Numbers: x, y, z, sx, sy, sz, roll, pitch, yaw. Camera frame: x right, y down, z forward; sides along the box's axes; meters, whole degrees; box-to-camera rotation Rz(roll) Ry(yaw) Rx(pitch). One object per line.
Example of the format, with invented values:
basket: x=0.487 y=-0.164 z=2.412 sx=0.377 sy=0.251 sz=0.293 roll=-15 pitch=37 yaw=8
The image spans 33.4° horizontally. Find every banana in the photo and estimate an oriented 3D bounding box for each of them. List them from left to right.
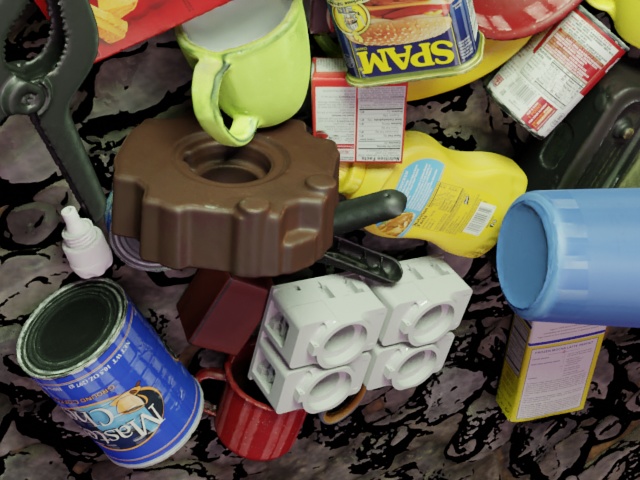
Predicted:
banana: x=0.092 y=-0.148 z=0.856 sx=0.197 sy=0.037 sz=0.070 roll=-12 pitch=131 yaw=-14

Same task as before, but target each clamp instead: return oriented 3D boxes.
clamp: x=-0.198 y=-0.089 z=0.665 sx=0.164 sy=0.036 sz=0.210 roll=-13 pitch=130 yaw=-38
clamp: x=-0.006 y=0.001 z=0.898 sx=0.171 sy=0.039 sz=0.120 roll=0 pitch=140 yaw=13

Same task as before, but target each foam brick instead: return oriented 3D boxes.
foam brick: x=-0.082 y=0.052 z=0.929 sx=0.051 sy=0.053 sz=0.078 roll=18 pitch=119 yaw=-33

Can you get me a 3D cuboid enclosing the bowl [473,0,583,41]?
bowl: x=0.145 y=-0.233 z=0.794 sx=0.162 sy=0.055 sz=0.162 roll=-16 pitch=132 yaw=-19

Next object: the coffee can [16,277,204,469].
coffee can: x=-0.175 y=0.114 z=0.905 sx=0.103 sy=0.103 sz=0.140 roll=-29 pitch=131 yaw=1

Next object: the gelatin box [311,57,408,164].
gelatin box: x=0.030 y=-0.100 z=0.832 sx=0.073 sy=0.030 sz=0.089 roll=0 pitch=137 yaw=1

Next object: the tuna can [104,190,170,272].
tuna can: x=-0.131 y=-0.018 z=0.866 sx=0.086 sy=0.034 sz=0.086 roll=-11 pitch=129 yaw=-14

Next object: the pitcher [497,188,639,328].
pitcher: x=0.276 y=0.020 z=0.919 sx=0.242 sy=0.145 sz=0.149 roll=1 pitch=113 yaw=-18

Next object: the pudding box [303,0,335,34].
pudding box: x=0.034 y=-0.210 z=0.782 sx=0.090 sy=0.039 sz=0.113 roll=-8 pitch=128 yaw=-16

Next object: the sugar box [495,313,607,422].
sugar box: x=0.245 y=0.109 z=1.116 sx=0.093 sy=0.048 sz=0.176 roll=-8 pitch=125 yaw=-18

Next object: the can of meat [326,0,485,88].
can of meat: x=0.058 y=-0.161 z=0.750 sx=0.102 sy=0.057 sz=0.084 roll=-5 pitch=132 yaw=19

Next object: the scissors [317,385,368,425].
scissors: x=0.036 y=0.103 z=1.043 sx=0.096 sy=0.016 sz=0.202 roll=11 pitch=121 yaw=-30

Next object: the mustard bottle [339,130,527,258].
mustard bottle: x=0.080 y=-0.044 z=0.917 sx=0.191 sy=0.058 sz=0.096 roll=12 pitch=122 yaw=-30

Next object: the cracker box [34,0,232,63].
cracker box: x=-0.100 y=-0.223 z=0.671 sx=0.214 sy=0.072 sz=0.164 roll=-22 pitch=132 yaw=10

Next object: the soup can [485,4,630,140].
soup can: x=0.195 y=-0.142 z=0.883 sx=0.068 sy=0.068 sz=0.102 roll=28 pitch=112 yaw=-36

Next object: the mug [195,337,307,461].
mug: x=-0.064 y=0.149 z=0.994 sx=0.117 sy=0.093 sz=0.082 roll=11 pitch=127 yaw=-11
